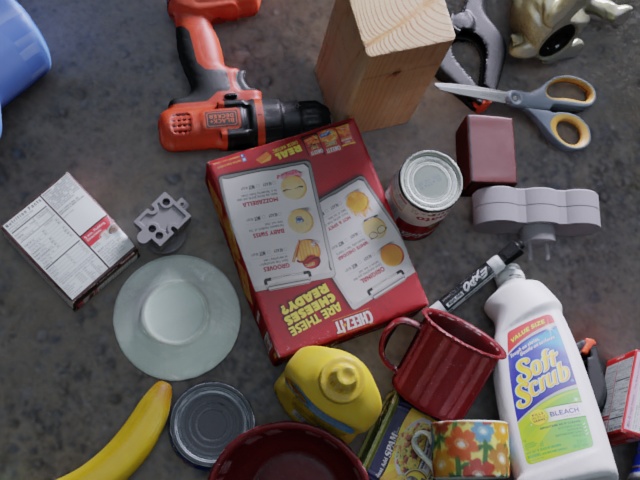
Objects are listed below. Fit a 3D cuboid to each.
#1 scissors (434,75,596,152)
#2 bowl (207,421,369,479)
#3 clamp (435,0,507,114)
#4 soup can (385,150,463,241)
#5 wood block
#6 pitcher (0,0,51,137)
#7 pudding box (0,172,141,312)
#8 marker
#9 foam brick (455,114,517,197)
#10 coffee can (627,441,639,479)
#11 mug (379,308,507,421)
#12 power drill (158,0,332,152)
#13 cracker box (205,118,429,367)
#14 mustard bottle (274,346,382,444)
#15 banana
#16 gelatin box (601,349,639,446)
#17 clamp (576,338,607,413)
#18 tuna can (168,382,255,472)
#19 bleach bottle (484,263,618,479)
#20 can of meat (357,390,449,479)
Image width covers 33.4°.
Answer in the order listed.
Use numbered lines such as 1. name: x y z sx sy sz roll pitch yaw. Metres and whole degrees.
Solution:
1. scissors: 0.222 -0.137 1.172 0.201 0.016 0.096 -10 83 -23
2. bowl: -0.027 0.250 1.014 0.162 0.055 0.162 0 88 6
3. clamp: 0.144 -0.243 1.202 0.164 0.036 0.210 -7 78 -9
4. soup can: 0.104 -0.045 1.105 0.068 0.102 0.068 2 73 -8
5. wood block: 0.060 -0.189 1.087 0.090 0.206 0.090 -13 77 -12
6. pitcher: -0.385 -0.140 1.058 0.242 0.145 0.149 -41 115 -19
7. pudding box: -0.252 0.001 1.080 0.090 0.039 0.113 -42 81 -16
8. marker: 0.164 0.042 1.113 0.121 0.020 0.020 -40 82 2
9. foam brick: 0.179 -0.090 1.155 0.051 0.053 0.078 1 75 -7
10. coffee can: 0.377 0.192 1.072 0.103 0.103 0.140 21 72 -1
11. mug: 0.112 0.119 1.044 0.117 0.093 0.081 26 102 -6
12. power drill: -0.088 -0.187 1.145 0.184 0.057 0.187 -6 75 -9
13. cracker box: -0.007 0.001 1.094 0.164 0.072 0.214 -19 78 -12
14. mustard bottle: 0.010 0.142 0.991 0.096 0.192 0.058 40 73 5
15. banana: -0.215 0.213 1.023 0.197 0.037 0.069 -31 80 -15
16. gelatin box: 0.313 0.162 1.087 0.030 0.073 0.089 16 72 -3
17. clamp: 0.234 0.175 1.092 0.120 0.039 0.171 19 66 3
18. tuna can: -0.106 0.183 1.047 0.086 0.034 0.086 2 73 -7
19. bleach bottle: 0.211 0.135 1.063 0.102 0.068 0.251 -15 55 5
20. can of meat: 0.087 0.212 1.053 0.084 0.057 0.102 27 73 -1
